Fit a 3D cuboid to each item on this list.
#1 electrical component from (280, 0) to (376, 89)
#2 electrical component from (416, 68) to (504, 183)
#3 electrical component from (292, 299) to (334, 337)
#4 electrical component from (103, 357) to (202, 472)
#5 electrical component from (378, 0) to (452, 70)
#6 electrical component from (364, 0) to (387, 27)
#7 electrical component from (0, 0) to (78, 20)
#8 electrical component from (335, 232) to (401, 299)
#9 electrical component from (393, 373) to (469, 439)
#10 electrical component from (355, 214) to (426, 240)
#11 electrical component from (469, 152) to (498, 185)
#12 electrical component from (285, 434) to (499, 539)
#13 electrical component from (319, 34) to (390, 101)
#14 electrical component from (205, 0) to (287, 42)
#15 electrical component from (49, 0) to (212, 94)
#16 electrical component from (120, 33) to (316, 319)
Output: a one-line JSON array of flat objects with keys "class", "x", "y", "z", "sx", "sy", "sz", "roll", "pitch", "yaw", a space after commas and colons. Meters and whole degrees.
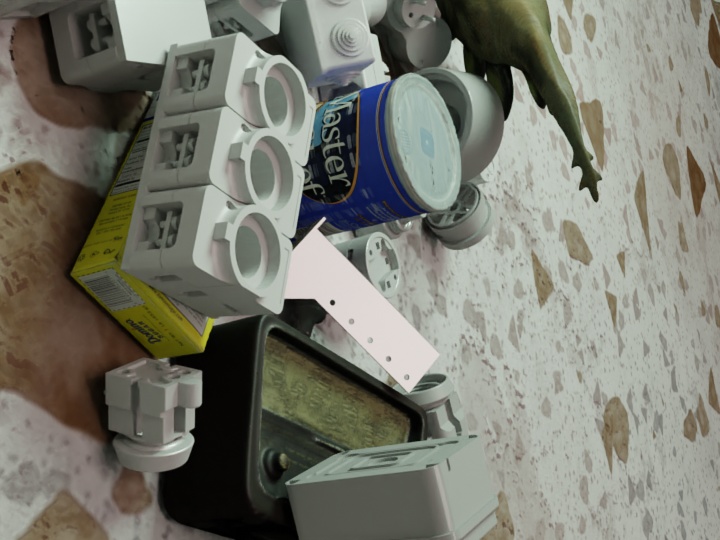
[{"class": "electrical component", "x": -0.028, "y": -0.196, "z": 0.864, "sx": 0.048, "sy": 0.100, "sz": 0.099, "roll": -13, "pitch": 93, "yaw": -15}, {"class": "electrical component", "x": 0.073, "y": -0.137, "z": 1.006, "sx": 0.060, "sy": 0.108, "sz": 0.108, "roll": 4, "pitch": 76, "yaw": -52}, {"class": "electrical component", "x": -0.037, "y": 0.025, "z": 0.835, "sx": 0.035, "sy": 0.035, "sz": 0.061, "roll": 49, "pitch": 44, "yaw": -40}, {"class": "electrical component", "x": -0.124, "y": 0.087, "z": 0.646, "sx": 0.048, "sy": 0.066, "sz": 0.055, "roll": -22, "pitch": 119, "yaw": -61}, {"class": "electrical component", "x": 0.046, "y": -0.248, "z": 1.012, "sx": 0.052, "sy": 0.074, "sz": 0.138, "roll": -41, "pitch": 125, "yaw": -10}, {"class": "electrical component", "x": -0.007, "y": -0.236, "z": 0.962, "sx": 0.055, "sy": 0.045, "sz": 0.045, "roll": -38, "pitch": 112, "yaw": -56}, {"class": "electrical component", "x": -0.219, "y": -0.184, "z": 0.575, "sx": 0.150, "sy": 0.062, "sz": 0.089, "roll": -27, "pitch": 103, "yaw": -59}, {"class": "electrical component", "x": 0.000, "y": 0.000, "z": 0.891, "sx": 0.055, "sy": 0.047, "sz": 0.055, "roll": 27, "pitch": 58, "yaw": -53}, {"class": "electrical component", "x": 0.058, "y": 0.125, "z": 0.937, "sx": 0.078, "sy": 0.058, "sz": 0.057, "roll": -30, "pitch": 108, "yaw": -58}, {"class": "electrical component", "x": 0.027, "y": -0.048, "z": 0.938, "sx": 0.043, "sy": 0.062, "sz": 0.043, "roll": 27, "pitch": 57, "yaw": -53}, {"class": "electrical component", "x": 0.103, "y": -0.121, "z": 1.100, "sx": 0.080, "sy": 0.051, "sz": 0.080, "roll": 27, "pitch": 58, "yaw": -53}, {"class": "electrical component", "x": 0.021, "y": 0.145, "z": 0.669, "sx": 0.078, "sy": 0.113, "sz": 0.057, "roll": -16, "pitch": 93, "yaw": -60}, {"class": "electrical component", "x": 0.001, "y": -0.170, "z": 0.951, "sx": 0.077, "sy": 0.047, "sz": 0.065, "roll": -8, "pitch": 87, "yaw": -59}, {"class": "electrical component", "x": -0.103, "y": -0.272, "z": 0.800, "sx": 0.105, "sy": 0.060, "sz": 0.186, "roll": 31, "pitch": 54, "yaw": -52}, {"class": "electrical component", "x": -0.155, "y": -0.194, "z": 0.684, "sx": 0.089, "sy": 0.062, "sz": 0.150, "roll": -10, "pitch": 88, "yaw": -60}, {"class": "electrical component", "x": -0.079, "y": -0.056, "z": 0.656, "sx": 0.089, "sy": 0.062, "sz": 0.150, "roll": 36, "pitch": 56, "yaw": -53}]
